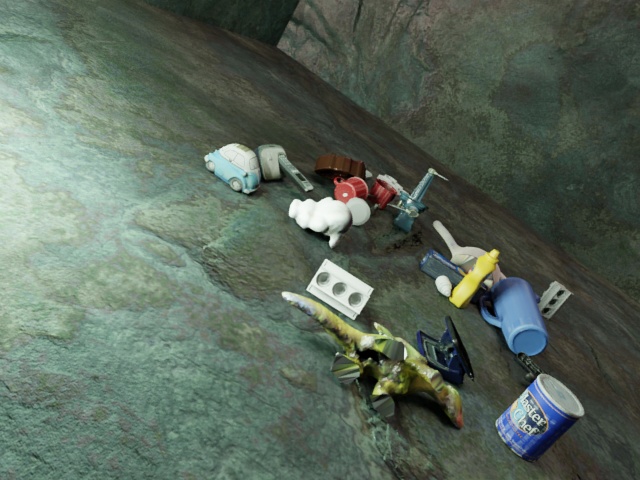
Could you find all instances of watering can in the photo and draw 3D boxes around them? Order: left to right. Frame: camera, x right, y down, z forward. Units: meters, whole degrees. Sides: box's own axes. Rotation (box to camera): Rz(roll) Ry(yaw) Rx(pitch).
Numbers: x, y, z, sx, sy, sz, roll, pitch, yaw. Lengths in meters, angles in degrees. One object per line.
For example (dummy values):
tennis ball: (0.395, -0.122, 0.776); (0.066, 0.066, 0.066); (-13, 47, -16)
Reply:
watering can: (0.492, 0.064, 1.725); (0.351, 0.102, 0.226); (42, 24, 17)

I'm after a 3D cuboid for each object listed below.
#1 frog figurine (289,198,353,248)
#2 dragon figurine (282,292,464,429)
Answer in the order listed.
frog figurine: (0.004, -0.069, 1.369); (0.158, 0.120, 0.140); (40, 40, -11)
dragon figurine: (0.118, 0.217, 1.001); (0.413, 0.122, 0.242); (40, 6, 13)
